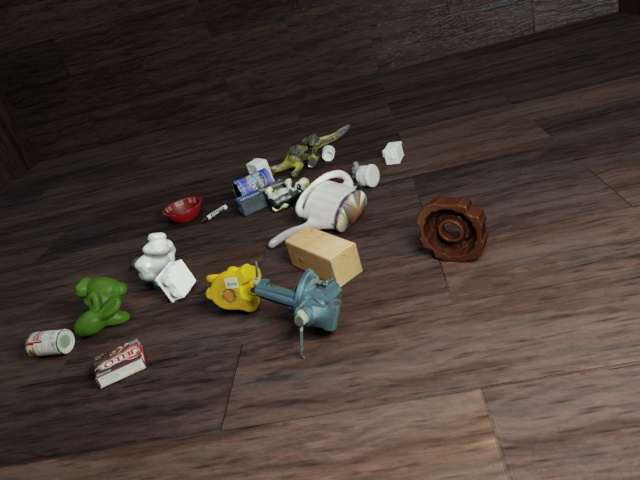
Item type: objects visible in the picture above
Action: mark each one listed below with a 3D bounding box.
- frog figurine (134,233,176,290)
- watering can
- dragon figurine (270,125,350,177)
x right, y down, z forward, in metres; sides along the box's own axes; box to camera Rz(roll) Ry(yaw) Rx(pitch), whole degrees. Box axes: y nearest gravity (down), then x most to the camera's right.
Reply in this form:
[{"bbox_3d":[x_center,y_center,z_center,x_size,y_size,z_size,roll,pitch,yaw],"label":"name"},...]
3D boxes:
[{"bbox_3d":[-0.508,0.053,1.588,0.139,0.156,0.123,-31,29,-28],"label":"frog figurine"},{"bbox_3d":[0.005,-0.081,1.617,0.226,0.102,0.352,20,64,37],"label":"watering can"},{"bbox_3d":[-0.075,-0.375,2.185,0.413,0.121,0.244,-32,18,-13],"label":"dragon figurine"}]
